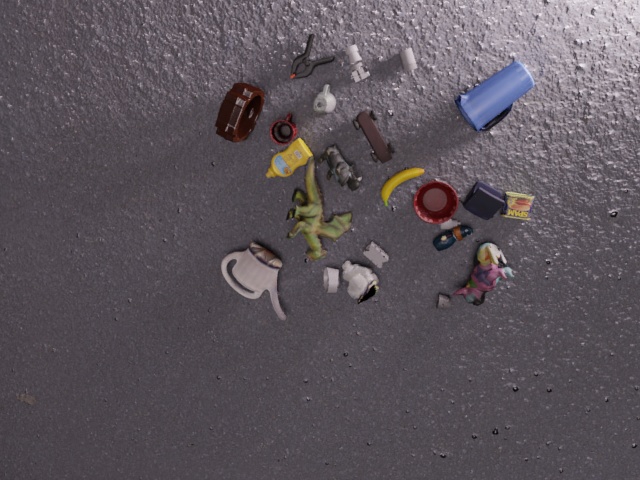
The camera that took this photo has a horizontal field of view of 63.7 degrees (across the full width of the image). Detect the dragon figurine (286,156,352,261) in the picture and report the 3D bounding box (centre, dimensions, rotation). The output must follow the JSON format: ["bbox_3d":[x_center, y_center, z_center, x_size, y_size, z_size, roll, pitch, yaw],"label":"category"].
[{"bbox_3d":[0.006,-0.099,1.975,0.242,0.124,0.404,15,110,-13],"label":"dragon figurine"}]

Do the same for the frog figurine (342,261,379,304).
[{"bbox_3d":[0.149,0.157,2.016,0.162,0.123,0.135,46,123,33],"label":"frog figurine"}]

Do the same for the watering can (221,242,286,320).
[{"bbox_3d":[-0.230,0.153,2.064,0.347,0.105,0.222,36,108,-1],"label":"watering can"}]
